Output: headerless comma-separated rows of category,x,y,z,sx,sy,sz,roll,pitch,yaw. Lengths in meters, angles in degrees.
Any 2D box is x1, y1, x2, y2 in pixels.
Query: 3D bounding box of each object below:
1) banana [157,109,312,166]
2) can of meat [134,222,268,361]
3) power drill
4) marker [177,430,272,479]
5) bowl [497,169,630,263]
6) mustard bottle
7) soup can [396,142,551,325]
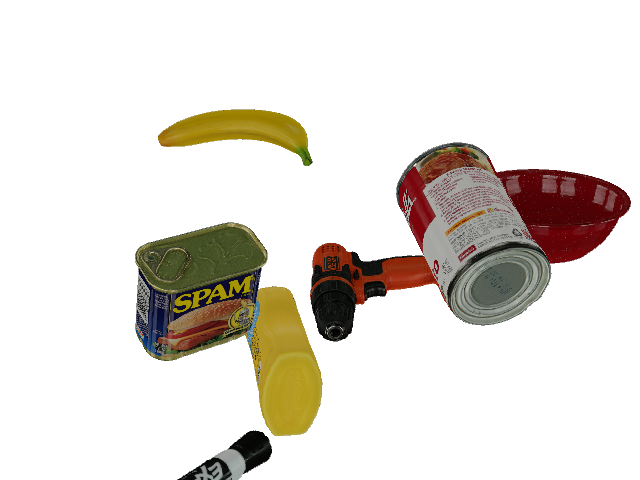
banana,-0.097,-0.133,1.298,0.198,0.037,0.069,7,41,15
can of meat,-0.098,0.042,0.859,0.101,0.084,0.057,-16,48,-28
power drill,0.081,0.055,1.228,0.187,0.057,0.184,-1,28,-1
marker,-0.062,0.125,0.540,0.020,0.020,0.120,0,14,32
bowl,0.221,-0.020,1.057,0.162,0.055,0.162,-1,23,0
mustard bottle,-0.044,0.101,1.059,0.058,0.096,0.192,-3,27,-11
soup can,0.096,-0.005,0.675,0.068,0.069,0.102,0,41,-20
